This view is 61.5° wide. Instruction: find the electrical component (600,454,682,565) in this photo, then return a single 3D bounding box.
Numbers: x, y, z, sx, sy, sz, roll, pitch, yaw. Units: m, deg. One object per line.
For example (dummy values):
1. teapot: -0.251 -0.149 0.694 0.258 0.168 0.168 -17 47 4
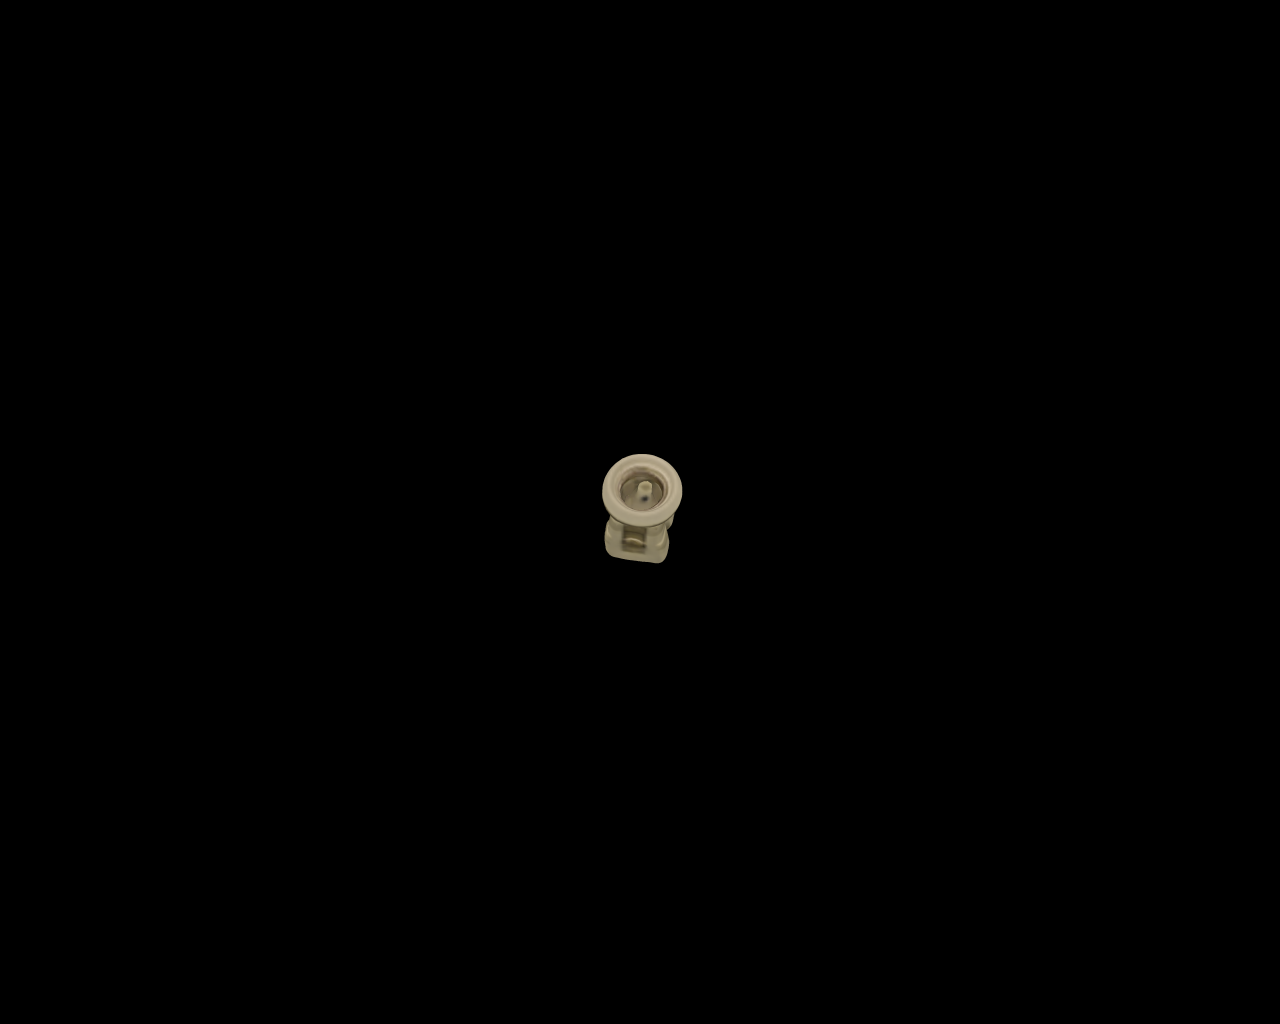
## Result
1. electrical component: 0.001 -0.003 0.650 0.048 0.066 0.055 7 -32 5
